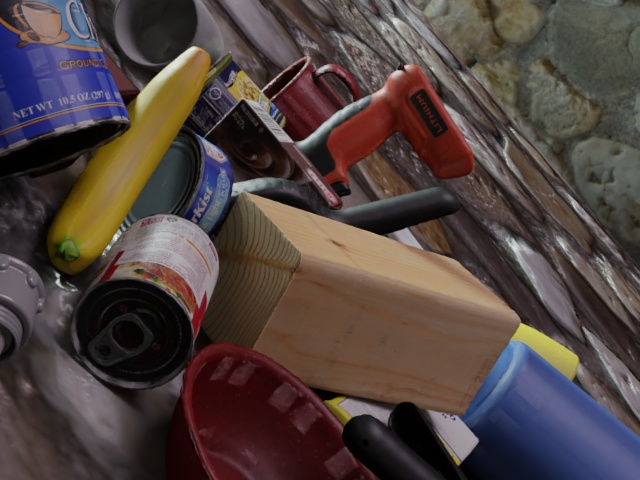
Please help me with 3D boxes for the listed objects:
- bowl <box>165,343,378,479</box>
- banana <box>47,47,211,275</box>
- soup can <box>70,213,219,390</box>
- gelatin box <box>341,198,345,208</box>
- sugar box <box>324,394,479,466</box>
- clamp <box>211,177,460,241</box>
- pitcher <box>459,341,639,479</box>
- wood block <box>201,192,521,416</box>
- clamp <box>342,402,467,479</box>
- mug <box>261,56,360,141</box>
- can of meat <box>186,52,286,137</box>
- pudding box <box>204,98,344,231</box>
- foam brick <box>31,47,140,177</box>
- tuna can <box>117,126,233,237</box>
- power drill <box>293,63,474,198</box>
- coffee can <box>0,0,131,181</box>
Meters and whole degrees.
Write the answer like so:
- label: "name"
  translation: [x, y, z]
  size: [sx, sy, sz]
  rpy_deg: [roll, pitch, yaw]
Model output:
- label: "bowl"
  translation: [-0.031, 0.136, 0.579]
  size: [0.162, 0.055, 0.162]
  rpy_deg: [41, 20, -19]
- label: "banana"
  translation: [-0.121, -0.043, 0.665]
  size: [0.037, 0.070, 0.197]
  rpy_deg: [42, 46, -23]
- label: "soup can"
  translation: [-0.098, 0.032, 0.619]
  size: [0.068, 0.069, 0.102]
  rpy_deg: [43, 18, -13]
- label: "gelatin box"
  translation: [-0.009, -0.042, 1.021]
  size: [0.073, 0.030, 0.089]
  rpy_deg: [38, 21, -27]
- label: "sugar box"
  translation: [0.052, 0.143, 0.764]
  size: [0.093, 0.048, 0.176]
  rpy_deg: [48, 16, 12]
- label: "clamp"
  translation: [-0.005, 0.001, 0.786]
  size: [0.209, 0.165, 0.036]
  rpy_deg: [26, 15, -28]
- label: "pitcher"
  translation: [0.211, 0.206, 0.887]
  size: [0.243, 0.145, 0.149]
  rpy_deg: [42, 7, -6]
- label: "wood block"
  translation: [0.026, 0.048, 0.733]
  size: [0.205, 0.090, 0.091]
  rpy_deg: [17, 19, -38]
- label: "clamp"
  translation: [0.079, 0.163, 0.630]
  size: [0.172, 0.039, 0.120]
  rpy_deg: [49, 17, 25]
- label: "mug"
  translation: [-0.010, -0.130, 1.068]
  size: [0.081, 0.117, 0.093]
  rpy_deg: [48, 31, -16]
- label: "can of meat"
  translation: [-0.080, -0.115, 0.970]
  size: [0.084, 0.057, 0.102]
  rpy_deg: [46, 19, -11]
- label: "pudding box"
  translation: [-0.050, -0.040, 0.834]
  size: [0.113, 0.090, 0.039]
  rpy_deg: [51, 18, 12]
- label: "foam brick"
  translation: [-0.167, -0.088, 0.692]
  size: [0.051, 0.078, 0.053]
  rpy_deg: [48, 17, 2]
- label: "tuna can"
  translation: [-0.099, -0.032, 0.715]
  size: [0.033, 0.086, 0.086]
  rpy_deg: [31, 25, -45]
- label: "power drill"
  translation: [0.029, -0.048, 0.884]
  size: [0.184, 0.187, 0.057]
  rpy_deg: [62, -5, 15]
- label: "coffee can"
  translation: [-0.180, -0.114, 0.608]
  size: [0.140, 0.103, 0.102]
  rpy_deg: [69, 20, 0]
